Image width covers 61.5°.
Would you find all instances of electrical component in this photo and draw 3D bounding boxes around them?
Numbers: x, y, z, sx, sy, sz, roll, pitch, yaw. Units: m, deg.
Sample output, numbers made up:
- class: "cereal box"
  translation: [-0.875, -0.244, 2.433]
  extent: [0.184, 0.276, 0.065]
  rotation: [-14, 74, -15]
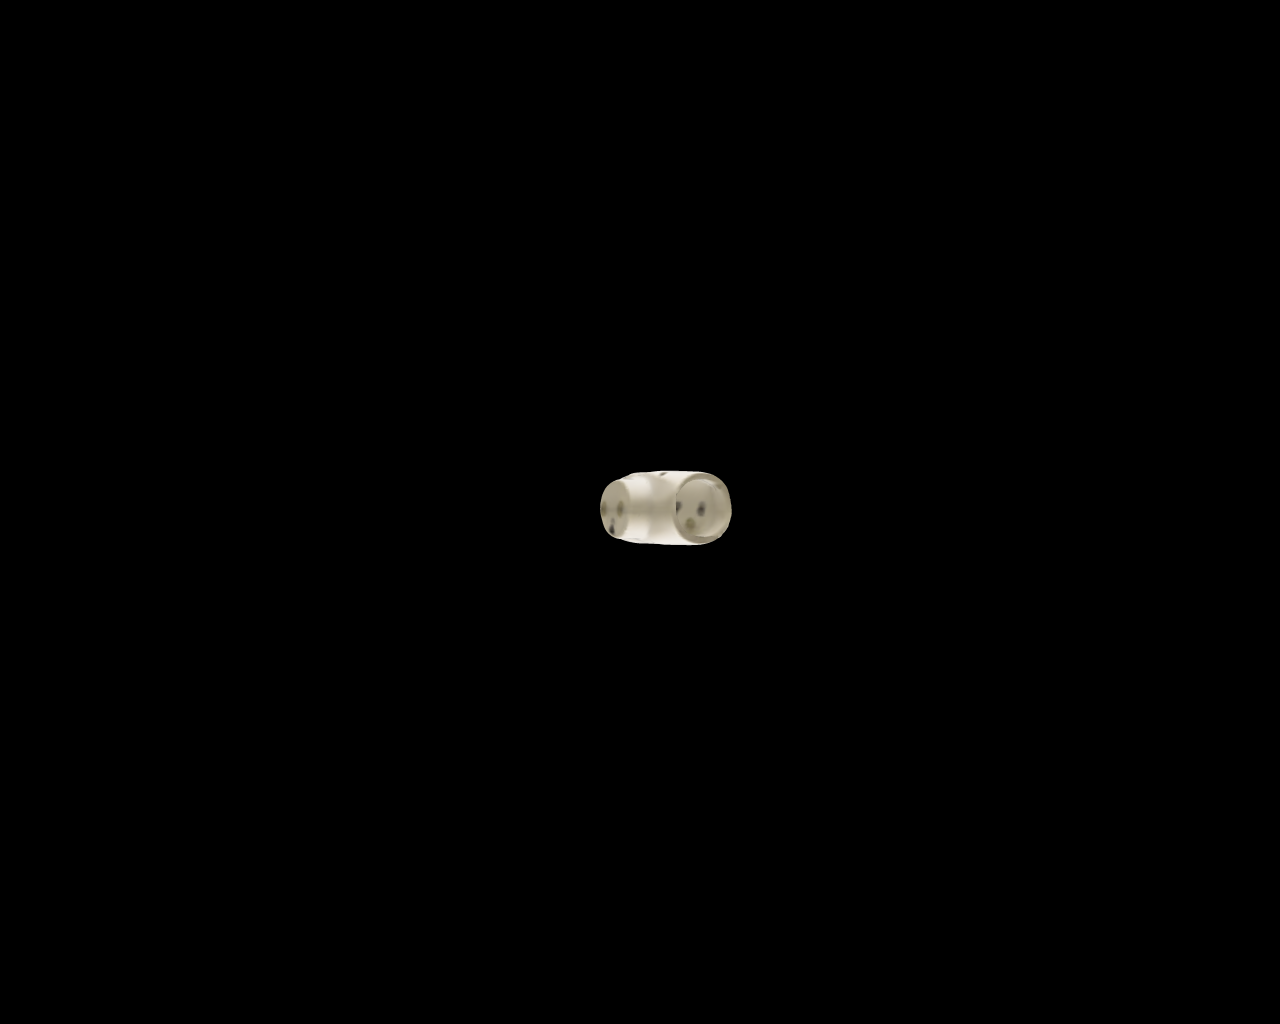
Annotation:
- class: "electrical component"
  translation: [0.001, -0.003, 0.650]
  extent: [0.079, 0.043, 0.077]
  rotation: [0, 0, -32]
